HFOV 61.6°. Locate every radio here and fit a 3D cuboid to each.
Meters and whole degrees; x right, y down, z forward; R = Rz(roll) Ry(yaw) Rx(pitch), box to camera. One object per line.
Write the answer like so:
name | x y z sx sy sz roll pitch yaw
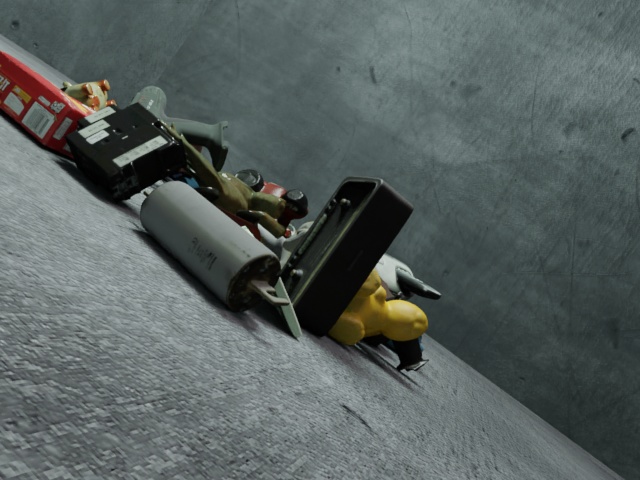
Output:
radio | 0.025 0.016 0.790 0.073 0.229 0.131 37 -3 -23

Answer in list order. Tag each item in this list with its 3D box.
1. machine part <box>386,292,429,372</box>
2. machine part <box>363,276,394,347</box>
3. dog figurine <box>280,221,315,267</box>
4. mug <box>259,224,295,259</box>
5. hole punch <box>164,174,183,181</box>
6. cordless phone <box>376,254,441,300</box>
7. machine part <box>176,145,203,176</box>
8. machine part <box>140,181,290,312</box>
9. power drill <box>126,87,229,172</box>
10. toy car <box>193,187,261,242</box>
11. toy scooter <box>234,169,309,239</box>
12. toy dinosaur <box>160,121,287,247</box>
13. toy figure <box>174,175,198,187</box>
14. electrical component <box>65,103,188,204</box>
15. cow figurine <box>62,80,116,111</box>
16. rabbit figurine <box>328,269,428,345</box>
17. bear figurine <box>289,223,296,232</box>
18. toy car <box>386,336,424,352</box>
machine part | 0.142 0.165 0.955 0.039 0.084 0.139 -21 87 -57
machine part | 0.089 0.120 1.057 0.179 0.056 0.179 35 28 -22
dog figurine | -0.006 -0.004 1.044 0.121 0.172 0.191 44 30 -16
mug | -0.103 -0.008 1.208 0.107 0.109 0.081 32 -37 -12
hole punch | -0.320 -0.154 1.341 0.116 0.092 0.142 32 3 26
cordless phone | 0.165 0.086 1.159 0.146 0.088 0.184 26 -1 -23
machine part | -0.365 -0.214 1.179 0.201 0.087 0.201 18 7 -19
machine part | -0.126 0.004 0.606 0.243 0.079 0.079 37 2 30
power drill | -0.284 -0.192 1.033 0.207 0.086 0.232 8 47 -17
toy car | -0.141 -0.014 0.779 0.053 0.089 0.202 1 -10 19
toy scooter | -0.107 -0.066 1.125 0.184 0.075 0.135 22 -38 18
toy dinosaur | -0.167 -0.068 0.956 0.199 0.105 0.471 32 -15 8
toy figure | -0.283 -0.106 1.223 0.154 0.058 0.064 31 49 -75
electrical component | -0.261 -0.123 0.714 0.134 0.115 0.058 40 -33 26
cow figurine | -0.511 -0.296 1.148 0.195 0.127 0.085 -99 179 -67
rabbit figurine | 0.086 0.126 0.881 0.173 0.122 0.162 15 -19 -10
bear figurine | -0.102 -0.018 1.314 0.195 0.120 0.132 37 -3 -19
toy car | 0.174 0.190 1.201 0.161 0.103 0.109 33 2 -7
